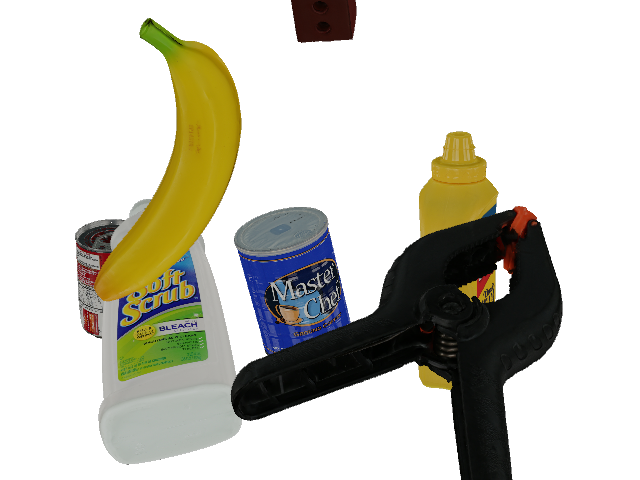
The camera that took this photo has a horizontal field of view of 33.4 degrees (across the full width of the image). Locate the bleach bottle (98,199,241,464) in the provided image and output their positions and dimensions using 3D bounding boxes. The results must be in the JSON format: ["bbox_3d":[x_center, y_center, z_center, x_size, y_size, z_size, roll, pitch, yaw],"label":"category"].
[{"bbox_3d":[-0.130,0.053,0.832,0.102,0.068,0.251,-12,40,-8],"label":"bleach bottle"}]

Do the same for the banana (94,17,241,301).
[{"bbox_3d":[-0.087,-0.041,0.635,0.069,0.198,0.037,9,34,-12],"label":"banana"}]

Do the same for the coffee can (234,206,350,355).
[{"bbox_3d":[-0.028,0.048,1.166,0.103,0.140,0.103,-11,25,5],"label":"coffee can"}]

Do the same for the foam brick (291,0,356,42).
[{"bbox_3d":[0.002,-0.224,0.960,0.053,0.051,0.078,-2,-43,9],"label":"foam brick"}]

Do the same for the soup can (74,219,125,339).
[{"bbox_3d":[-0.207,0.039,1.062,0.068,0.102,0.068,2,26,-1],"label":"soup can"}]

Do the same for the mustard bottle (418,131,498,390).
[{"bbox_3d":[0.106,0.012,0.821,0.058,0.192,0.096,6,20,25],"label":"mustard bottle"}]

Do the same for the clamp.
[{"bbox_3d":[0.059,0.048,0.450,0.120,0.039,0.171,35,54,23],"label":"clamp"}]
